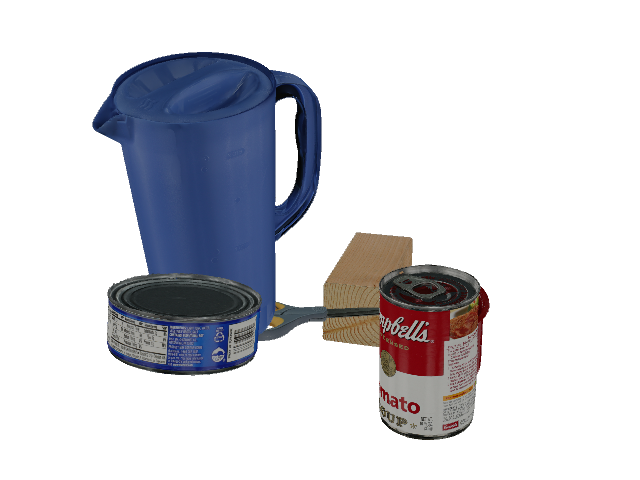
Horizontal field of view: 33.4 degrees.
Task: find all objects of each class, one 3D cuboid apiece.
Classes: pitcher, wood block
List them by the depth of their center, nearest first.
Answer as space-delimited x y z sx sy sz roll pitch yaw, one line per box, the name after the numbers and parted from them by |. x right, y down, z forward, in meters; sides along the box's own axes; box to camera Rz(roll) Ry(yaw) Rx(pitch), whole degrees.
-0.088 -0.032 0.918 0.149 0.243 0.144 11 36 19 | pitcher
0.071 0.067 1.541 0.091 0.090 0.206 6 21 12 | wood block

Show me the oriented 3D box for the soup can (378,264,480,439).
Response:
0.074 0.076 0.733 0.068 0.102 0.068 -1 22 0 | soup can

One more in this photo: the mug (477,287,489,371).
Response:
0.117 0.082 1.031 0.093 0.081 0.117 7 38 15 | mug

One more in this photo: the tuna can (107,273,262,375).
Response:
-0.076 0.046 0.599 0.086 0.034 0.086 5 13 -1 | tuna can

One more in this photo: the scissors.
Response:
-0.011 0.089 1.186 0.202 0.016 0.096 4 21 1 | scissors
